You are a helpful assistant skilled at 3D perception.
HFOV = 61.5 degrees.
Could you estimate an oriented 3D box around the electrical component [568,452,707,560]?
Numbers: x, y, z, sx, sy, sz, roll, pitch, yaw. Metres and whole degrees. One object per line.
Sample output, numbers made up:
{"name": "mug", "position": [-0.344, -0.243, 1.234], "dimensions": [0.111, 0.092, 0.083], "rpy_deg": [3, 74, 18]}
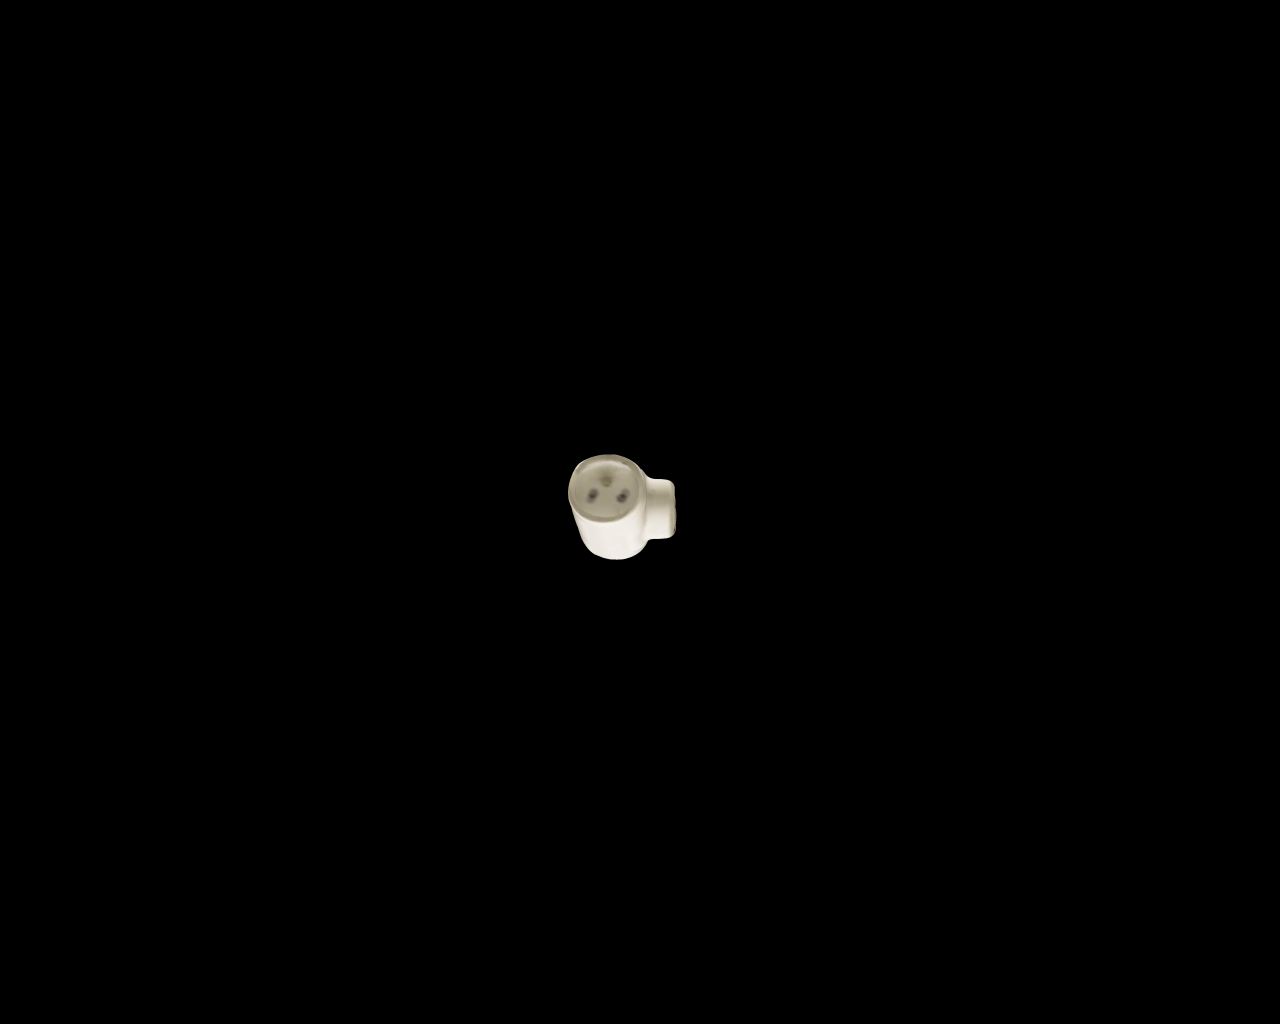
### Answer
{"name": "electrical component", "position": [0.001, -0.003, 0.650], "dimensions": [0.079, 0.043, 0.077], "rpy_deg": [-1, -19, 3]}
